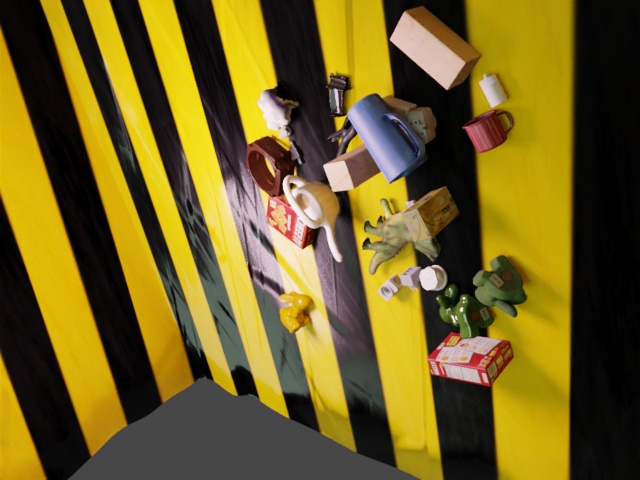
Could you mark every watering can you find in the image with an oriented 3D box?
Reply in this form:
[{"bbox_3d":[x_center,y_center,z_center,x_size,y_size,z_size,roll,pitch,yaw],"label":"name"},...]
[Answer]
[{"bbox_3d":[0.005,-0.090,1.790,0.102,0.227,0.349,-40,84,34],"label":"watering can"}]

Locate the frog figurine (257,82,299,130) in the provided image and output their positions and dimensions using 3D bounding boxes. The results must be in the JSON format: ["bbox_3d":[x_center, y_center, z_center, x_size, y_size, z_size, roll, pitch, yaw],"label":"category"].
[{"bbox_3d":[-0.162,-0.452,1.808,0.137,0.125,0.156,36,129,-5],"label":"frog figurine"}]

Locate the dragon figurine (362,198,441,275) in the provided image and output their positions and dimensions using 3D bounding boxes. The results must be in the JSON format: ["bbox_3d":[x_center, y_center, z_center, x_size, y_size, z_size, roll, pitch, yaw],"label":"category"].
[{"bbox_3d":[0.271,0.010,1.679,0.244,0.124,0.400,23,140,25],"label":"dragon figurine"}]
